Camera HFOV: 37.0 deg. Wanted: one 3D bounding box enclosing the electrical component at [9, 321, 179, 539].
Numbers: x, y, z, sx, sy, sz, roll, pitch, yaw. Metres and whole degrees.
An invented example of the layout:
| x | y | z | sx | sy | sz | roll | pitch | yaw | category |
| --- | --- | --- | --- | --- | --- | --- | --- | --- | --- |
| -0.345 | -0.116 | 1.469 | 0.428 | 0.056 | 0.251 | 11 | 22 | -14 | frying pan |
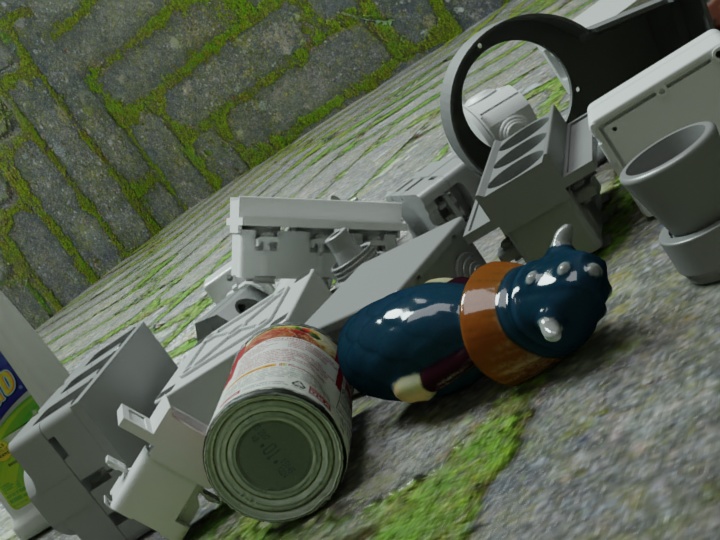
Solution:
| x | y | z | sx | sy | sz | roll | pitch | yaw | category |
| --- | --- | --- | --- | --- | --- | --- | --- | --- | --- |
| -0.156 | 0.107 | 0.693 | 0.062 | 0.089 | 0.150 | -33 | 11 | 11 | electrical component |

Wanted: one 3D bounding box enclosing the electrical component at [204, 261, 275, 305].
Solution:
| x | y | z | sx | sy | sz | roll | pitch | yaw | category |
| --- | --- | --- | --- | --- | --- | --- | --- | --- | --- |
| -0.097 | 0.027 | 0.924 | 0.047 | 0.065 | 0.076 | -35 | 11 | 0 | electrical component |

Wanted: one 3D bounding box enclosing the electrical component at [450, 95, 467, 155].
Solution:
| x | y | z | sx | sy | sz | roll | pitch | yaw | category |
| --- | --- | --- | --- | --- | --- | --- | --- | --- | --- |
| 0.102 | -0.120 | 0.924 | 0.047 | 0.075 | 0.083 | -30 | 12 | 27 | electrical component |

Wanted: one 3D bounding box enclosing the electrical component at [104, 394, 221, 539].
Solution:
| x | y | z | sx | sy | sz | roll | pitch | yaw | category |
| --- | --- | --- | --- | --- | --- | --- | --- | --- | --- |
| -0.101 | 0.108 | 0.579 | 0.063 | 0.081 | 0.042 | -59 | 13 | -3 | electrical component |

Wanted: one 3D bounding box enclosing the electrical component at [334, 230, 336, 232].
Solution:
| x | y | z | sx | sy | sz | roll | pitch | yaw | category |
| --- | --- | --- | --- | --- | --- | --- | --- | --- | --- |
| 0.003 | -0.025 | 0.910 | 0.048 | 0.048 | 0.062 | -35 | 17 | 0 | electrical component |

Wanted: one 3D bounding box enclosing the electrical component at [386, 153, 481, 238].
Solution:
| x | y | z | sx | sy | sz | roll | pitch | yaw | category |
| --- | --- | --- | --- | --- | --- | --- | --- | --- | --- |
| 0.065 | -0.052 | 0.813 | 0.056 | 0.050 | 0.089 | -37 | 11 | -10 | electrical component |

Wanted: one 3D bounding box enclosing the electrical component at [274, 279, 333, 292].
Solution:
| x | y | z | sx | sy | sz | roll | pitch | yaw | category |
| --- | --- | --- | --- | --- | --- | --- | --- | --- | --- |
| -0.051 | 0.018 | 0.895 | 0.044 | 0.044 | 0.065 | -30 | 16 | 25 | electrical component |

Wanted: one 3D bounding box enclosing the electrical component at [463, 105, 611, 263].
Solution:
| x | y | z | sx | sy | sz | roll | pitch | yaw | category |
| --- | --- | --- | --- | --- | --- | --- | --- | --- | --- |
| 0.107 | -0.045 | 0.618 | 0.079 | 0.063 | 0.121 | -31 | 11 | 21 | electrical component |

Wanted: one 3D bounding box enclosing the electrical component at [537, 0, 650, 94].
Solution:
| x | y | z | sx | sy | sz | roll | pitch | yaw | category |
| --- | --- | --- | --- | --- | --- | --- | --- | --- | --- |
| 0.229 | -0.199 | 0.920 | 0.089 | 0.061 | 0.150 | -36 | 11 | -7 | electrical component |

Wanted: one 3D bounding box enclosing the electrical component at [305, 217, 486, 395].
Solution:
| x | y | z | sx | sy | sz | roll | pitch | yaw | category |
| --- | --- | --- | --- | --- | --- | --- | --- | --- | --- |
| 0.023 | 0.023 | 0.618 | 0.100 | 0.048 | 0.099 | -26 | 14 | 42 | electrical component |

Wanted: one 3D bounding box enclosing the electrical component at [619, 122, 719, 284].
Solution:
| x | y | z | sx | sy | sz | roll | pitch | yaw | category |
| --- | --- | --- | --- | --- | --- | --- | --- | --- | --- |
| 0.143 | -0.028 | 0.454 | 0.045 | 0.055 | 0.045 | -34 | 11 | 7 | electrical component |

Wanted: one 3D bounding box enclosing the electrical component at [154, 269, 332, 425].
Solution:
| x | y | z | sx | sy | sz | roll | pitch | yaw | category |
| --- | --- | --- | --- | --- | --- | --- | --- | --- | --- |
| -0.065 | 0.061 | 0.704 | 0.109 | 0.056 | 0.108 | -32 | 11 | 15 | electrical component |

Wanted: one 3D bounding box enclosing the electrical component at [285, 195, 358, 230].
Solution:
| x | y | z | sx | sy | sz | roll | pitch | yaw | category |
| --- | --- | --- | --- | --- | --- | --- | --- | --- | --- |
| -0.035 | -0.054 | 1.145 | 0.079 | 0.043 | 0.077 | -32 | 11 | 22 | electrical component |

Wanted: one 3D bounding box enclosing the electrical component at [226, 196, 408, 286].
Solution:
| x | y | z | sx | sy | sz | roll | pitch | yaw | category |
| --- | --- | --- | --- | --- | --- | --- | --- | --- | --- |
| -0.034 | -0.021 | 0.804 | 0.121 | 0.063 | 0.079 | 1 | 2 | -15 | electrical component |

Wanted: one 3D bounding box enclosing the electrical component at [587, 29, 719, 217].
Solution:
| x | y | z | sx | sy | sz | roll | pitch | yaw | category |
| --- | --- | --- | --- | --- | --- | --- | --- | --- | --- |
| 0.177 | -0.083 | 0.573 | 0.096 | 0.061 | 0.061 | -31 | 11 | 19 | electrical component |

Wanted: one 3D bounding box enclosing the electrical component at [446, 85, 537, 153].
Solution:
| x | y | z | sx | sy | sz | roll | pitch | yaw | category |
| --- | --- | --- | --- | --- | --- | --- | --- | --- | --- |
| 0.104 | -0.098 | 0.820 | 0.051 | 0.080 | 0.080 | -32 | 10 | -10 | electrical component |

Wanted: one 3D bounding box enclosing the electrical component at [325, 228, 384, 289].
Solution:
| x | y | z | sx | sy | sz | roll | pitch | yaw | category |
| --- | --- | --- | --- | --- | --- | --- | --- | --- | --- |
| 0.000 | 0.000 | 0.753 | 0.048 | 0.062 | 0.048 | -34 | 10 | 7 | electrical component |
